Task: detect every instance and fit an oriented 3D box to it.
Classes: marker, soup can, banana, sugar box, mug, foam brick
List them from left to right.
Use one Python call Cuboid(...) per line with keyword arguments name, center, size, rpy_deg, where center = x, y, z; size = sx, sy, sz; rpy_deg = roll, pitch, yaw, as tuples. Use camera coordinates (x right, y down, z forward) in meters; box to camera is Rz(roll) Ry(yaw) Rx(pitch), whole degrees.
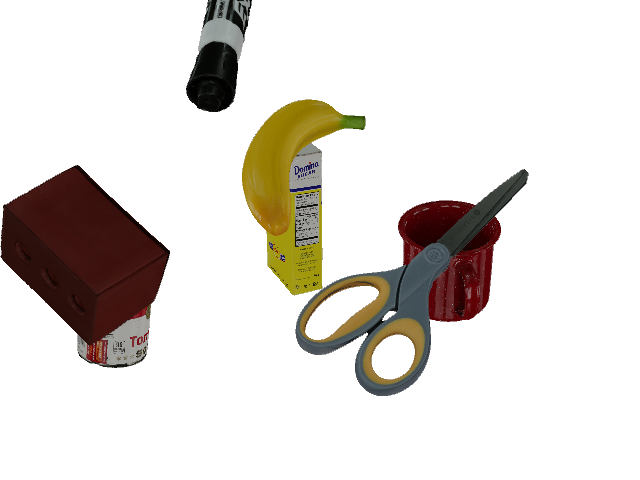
Cuboid(name="foam brick", center=(-0.132, 0.008, 0.593), size=(0.051, 0.078, 0.053), rpy_deg=(-37, -19, -37))
Cuboid(name="soup can", center=(-0.193, 0.060, 1.000), size=(0.068, 0.102, 0.068), rpy_deg=(7, 21, -3))
Cuboid(name="marker", center=(-0.038, -0.096, 0.443), size=(0.020, 0.121, 0.020), rpy_deg=(3, -42, 2))
Cuboid(name="banana", center=(-0.024, -0.070, 0.861), size=(0.070, 0.037, 0.197), rpy_deg=(14, 37, 16))
Cuboid(name="sugar box", center=(-0.033, -0.034, 1.264), size=(0.048, 0.176, 0.093), rpy_deg=(-13, 26, -20))
Cuboid(name="mug", center=(0.121, 0.027, 0.977), size=(0.093, 0.081, 0.117), rpy_deg=(-10, 34, -12))

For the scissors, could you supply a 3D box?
Cuboid(name="scissors", center=(0.080, 0.030, 0.704), size=(0.201, 0.096, 0.016), rpy_deg=(-28, -28, -12))
